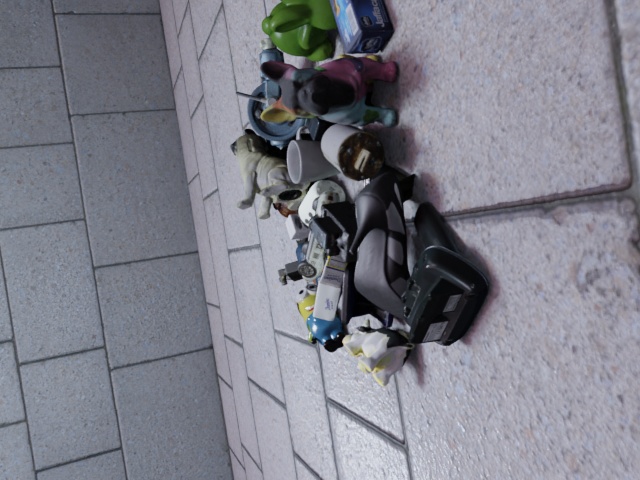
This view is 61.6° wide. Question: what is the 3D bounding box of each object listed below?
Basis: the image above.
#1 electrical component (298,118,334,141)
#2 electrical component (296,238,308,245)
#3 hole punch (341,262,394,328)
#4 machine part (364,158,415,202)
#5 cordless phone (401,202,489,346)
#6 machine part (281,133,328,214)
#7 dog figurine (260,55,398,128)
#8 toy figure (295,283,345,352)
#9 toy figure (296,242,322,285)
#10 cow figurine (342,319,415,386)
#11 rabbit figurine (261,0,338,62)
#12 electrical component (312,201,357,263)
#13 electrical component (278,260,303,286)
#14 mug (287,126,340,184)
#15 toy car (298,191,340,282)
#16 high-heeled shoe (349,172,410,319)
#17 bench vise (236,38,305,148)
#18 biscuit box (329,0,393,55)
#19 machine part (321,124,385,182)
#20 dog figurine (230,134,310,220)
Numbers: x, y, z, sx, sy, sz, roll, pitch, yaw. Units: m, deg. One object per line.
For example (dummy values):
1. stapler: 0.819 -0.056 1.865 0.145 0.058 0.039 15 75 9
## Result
1. electrical component: -0.004 -0.224 0.999 0.047 0.119 0.075 109 143 -50
2. electrical component: -0.039 -0.005 1.306 0.063 0.021 0.094 117 140 -56
3. hole punch: 0.089 0.087 0.954 0.116 0.092 0.142 -61 -29 -71
4. machine part: 0.107 -0.092 0.885 0.139 0.039 0.084 -147 60 -65
5. cordless phone: 0.158 0.046 0.781 0.184 0.089 0.146 -104 18 -44
6. machine part: -0.036 -0.148 1.196 0.179 0.056 0.179 171 90 -67
7. dog figurine: 0.003 -0.235 0.843 0.192 0.219 0.108 -136 46 -56
8. toy figure: -0.002 0.176 1.207 0.180 0.082 0.089 57 146 42
9. toy figure: -0.006 0.064 1.201 0.058 0.064 0.155 -50 46 13
10. cow figurine: 0.099 0.184 0.954 0.068 0.098 0.167 51 172 -16
11. rabbit figurine: -0.018 -0.406 0.955 0.170 0.159 0.121 1 89 53
12. electrical component: 0.057 -0.017 0.906 0.115 0.134 0.058 -133 39 -52
13. electrical component: -0.054 0.080 1.287 0.078 0.102 0.045 73 -177 -61
14. mug: -0.004 -0.164 1.038 0.081 0.107 0.109 167 98 -68
15. toy car: -0.002 -0.003 1.038 0.073 0.056 0.201 -80 4 -50
16. high-heeled shoe: 0.114 0.015 0.847 0.086 0.145 0.248 12 151 36
17. bench vise: -0.086 -0.292 1.060 0.241 0.129 0.223 -93 8 -77
18. biscuit box: 0.054 -0.397 0.860 0.059 0.063 0.202 135 123 -63
19. machine part: 0.051 -0.150 0.888 0.243 0.079 0.079 -116 23 -73
20. dog figurine: -0.104 -0.161 1.141 0.121 0.172 0.190 44 -145 -64
